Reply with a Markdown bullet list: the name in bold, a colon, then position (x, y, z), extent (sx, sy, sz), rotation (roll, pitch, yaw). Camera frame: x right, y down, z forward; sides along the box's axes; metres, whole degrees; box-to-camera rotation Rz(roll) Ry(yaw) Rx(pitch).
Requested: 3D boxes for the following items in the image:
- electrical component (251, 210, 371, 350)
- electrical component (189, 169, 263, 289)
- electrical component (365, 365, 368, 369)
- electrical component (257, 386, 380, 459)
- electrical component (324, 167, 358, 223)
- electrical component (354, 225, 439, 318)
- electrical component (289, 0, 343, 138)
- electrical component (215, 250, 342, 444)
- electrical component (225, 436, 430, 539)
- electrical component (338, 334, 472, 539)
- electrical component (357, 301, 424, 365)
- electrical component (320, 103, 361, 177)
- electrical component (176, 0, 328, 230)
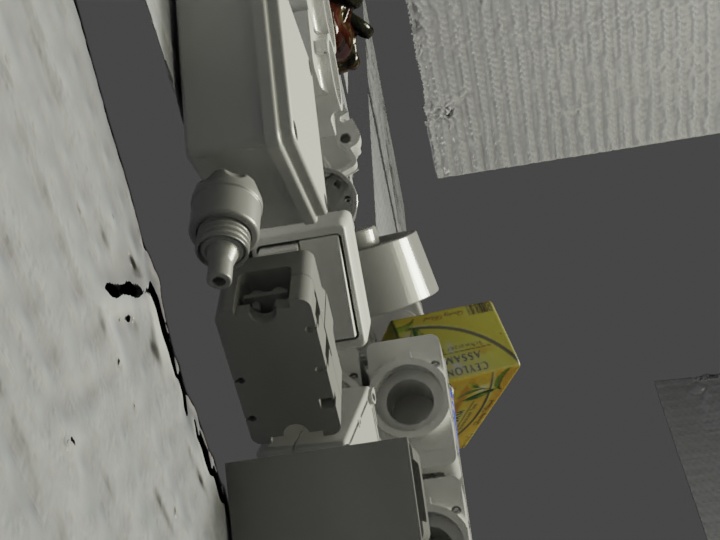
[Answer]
- **electrical component**: position (-0.030, 0.016, 0.685), extent (0.061, 0.062, 0.096), rotation (-76, 156, -78)
- **electrical component**: position (-0.065, -0.017, 0.513), extent (0.035, 0.035, 0.061), rotation (75, 10, -47)
- **electrical component**: position (-0.005, 0.119, 0.890), extent (0.064, 0.042, 0.081), rotation (-58, 140, -84)
- **electrical component**: position (-0.024, 0.115, 0.617), extent (0.096, 0.061, 0.061), rotation (-59, 141, -69)
- **electrical component**: position (-0.029, -0.051, 0.866), extent (0.047, 0.055, 0.055), rotation (67, 15, -84)
- **electrical component**: position (0.000, 0.000, 0.818), extent (0.108, 0.108, 0.060), rotation (-59, 133, -82)
- **electrical component**: position (-0.053, -0.177, 0.774), extent (0.089, 0.062, 0.150), rotation (71, 11, -63)
- **electrical component**: position (-0.041, 0.039, 0.579), extent (0.055, 0.050, 0.089), rotation (-90, 170, -57)
- **electrical component**: position (-0.007, 0.163, 0.514), extent (0.061, 0.089, 0.150), rotation (63, 19, -74)
- **electrical component**: position (0.014, 0.142, 0.696), extent (0.060, 0.105, 0.186), rotation (71, 11, -63)
- **electrical component**: position (0.022, 0.068, 0.975), extent (0.099, 0.100, 0.048), rotation (70, 0, -65)
- **electrical component**: position (-0.030, -0.110, 0.915), extent (0.078, 0.058, 0.057), rotation (60, -2, 9)
- **electrical component**: position (-0.058, -0.090, 0.588), extent (0.108, 0.056, 0.108), rotation (68, 14, -69)
